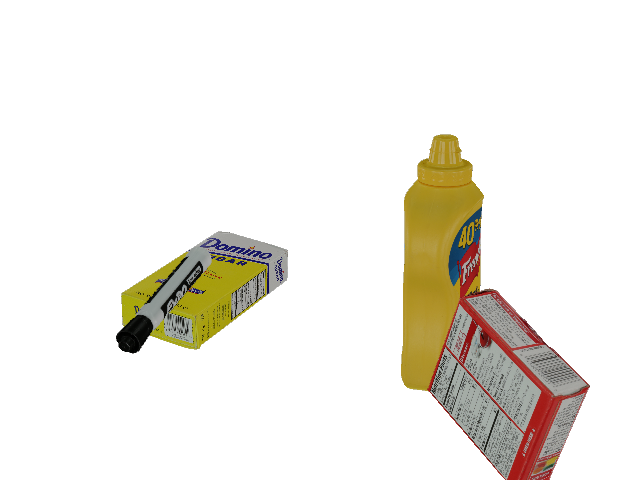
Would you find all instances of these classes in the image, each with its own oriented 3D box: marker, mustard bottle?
[{"bbox_3d":[-0.112,0.042,0.768,0.020,0.020,0.121,0,30,24],"label":"marker"},{"bbox_3d":[0.094,0.013,0.821,0.058,0.192,0.096,8,21,25],"label":"mustard bottle"}]

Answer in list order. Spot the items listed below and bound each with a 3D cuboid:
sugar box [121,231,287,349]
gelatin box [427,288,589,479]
[{"bbox_3d":[-0.117,0.047,1.112,0.093,0.048,0.176,15,31,24],"label":"sugar box"},{"bbox_3d":[0.103,0.083,0.601,0.030,0.073,0.089,-10,39,-29],"label":"gelatin box"}]
